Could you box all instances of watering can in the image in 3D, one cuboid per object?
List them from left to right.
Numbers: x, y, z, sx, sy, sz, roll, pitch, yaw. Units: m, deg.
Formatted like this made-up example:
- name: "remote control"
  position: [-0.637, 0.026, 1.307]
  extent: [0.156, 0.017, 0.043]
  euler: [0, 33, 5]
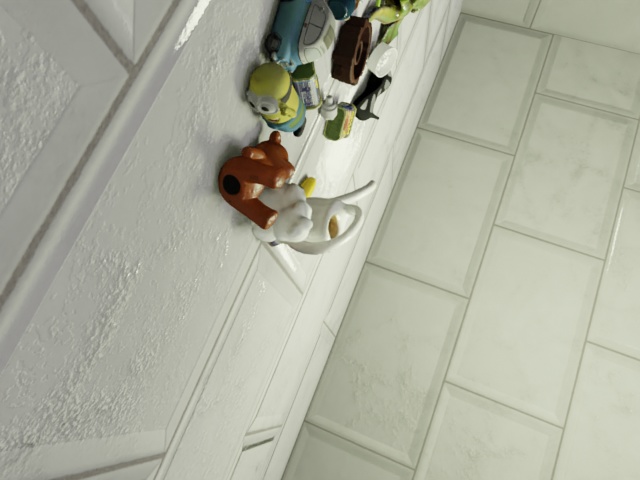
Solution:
- name: "watering can"
  position: [0.004, -0.062, 1.233]
  extent: [0.224, 0.102, 0.355]
  euler: [4, 30, 21]

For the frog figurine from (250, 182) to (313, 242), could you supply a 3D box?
- name: "frog figurine"
  position: [-0.081, -0.048, 1.031]
  extent: [0.136, 0.121, 0.162]
  euler: [-41, 22, 10]

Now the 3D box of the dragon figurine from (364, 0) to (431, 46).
- name: "dragon figurine"
  position: [0.229, -0.682, 1.578]
  extent: [0.123, 0.416, 0.237]
  euler: [37, -26, 15]
